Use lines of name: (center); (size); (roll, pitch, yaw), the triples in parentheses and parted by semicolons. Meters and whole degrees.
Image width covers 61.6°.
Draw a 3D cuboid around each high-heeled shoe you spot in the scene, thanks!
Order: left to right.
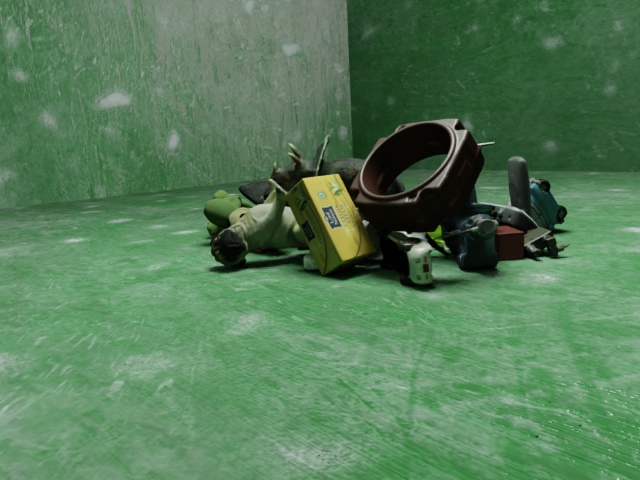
high-heeled shoe: (-0.098, -0.090, 1.415); (0.249, 0.086, 0.145); (17, -16, -11)

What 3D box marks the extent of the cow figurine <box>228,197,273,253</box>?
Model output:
cow figurine: (-0.134, -0.038, 1.200); (0.085, 0.127, 0.195); (-16, 14, -40)

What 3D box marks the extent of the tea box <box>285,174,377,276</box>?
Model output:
tea box: (0.019, -0.030, 0.985); (0.098, 0.169, 0.068); (-15, -15, -44)

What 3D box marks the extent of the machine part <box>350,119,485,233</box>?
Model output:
machine part: (0.167, -0.115, 0.943); (0.202, 0.087, 0.201); (4, 56, 47)

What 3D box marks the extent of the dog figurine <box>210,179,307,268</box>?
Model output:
dog figurine: (-0.102, -0.001, 1.072); (0.172, 0.190, 0.121); (40, 2, -11)

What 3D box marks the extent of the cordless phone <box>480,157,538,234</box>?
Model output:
cordless phone: (0.401, -0.088, 1.162); (0.089, 0.184, 0.147); (-11, 13, -15)

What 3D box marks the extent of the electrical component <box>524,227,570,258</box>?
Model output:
electrical component: (0.423, 0.008, 1.031); (0.078, 0.045, 0.102); (-32, 10, -2)

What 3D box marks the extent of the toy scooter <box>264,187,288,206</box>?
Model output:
toy scooter: (-0.057, -0.053, 1.269); (0.135, 0.075, 0.183); (17, -27, 15)

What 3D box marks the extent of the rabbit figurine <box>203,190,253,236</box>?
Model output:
rabbit figurine: (-0.223, -0.051, 1.335); (0.159, 0.121, 0.170); (21, 1, 11)

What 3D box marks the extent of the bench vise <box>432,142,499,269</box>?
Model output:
bench vise: (0.269, -0.067, 0.994); (0.129, 0.240, 0.223); (-4, -6, 12)

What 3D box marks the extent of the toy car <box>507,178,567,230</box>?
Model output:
toy car: (0.484, -0.069, 1.232); (0.103, 0.161, 0.109); (-52, 36, -11)

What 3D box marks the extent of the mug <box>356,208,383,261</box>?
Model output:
mug: (0.078, -0.009, 1.065); (0.081, 0.109, 0.107); (-14, 3, -39)

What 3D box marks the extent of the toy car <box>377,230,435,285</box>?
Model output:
toy car: (0.145, 0.025, 0.931); (0.056, 0.073, 0.202); (-8, 12, -8)

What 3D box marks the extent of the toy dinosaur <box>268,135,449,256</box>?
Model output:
toy dinosaur: (0.090, -0.105, 1.119); (0.405, 0.191, 0.131); (17, 47, 29)

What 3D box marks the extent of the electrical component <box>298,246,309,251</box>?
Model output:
electrical component: (-0.002, -0.003, 1.144); (0.094, 0.063, 0.021); (-3, 10, -7)
